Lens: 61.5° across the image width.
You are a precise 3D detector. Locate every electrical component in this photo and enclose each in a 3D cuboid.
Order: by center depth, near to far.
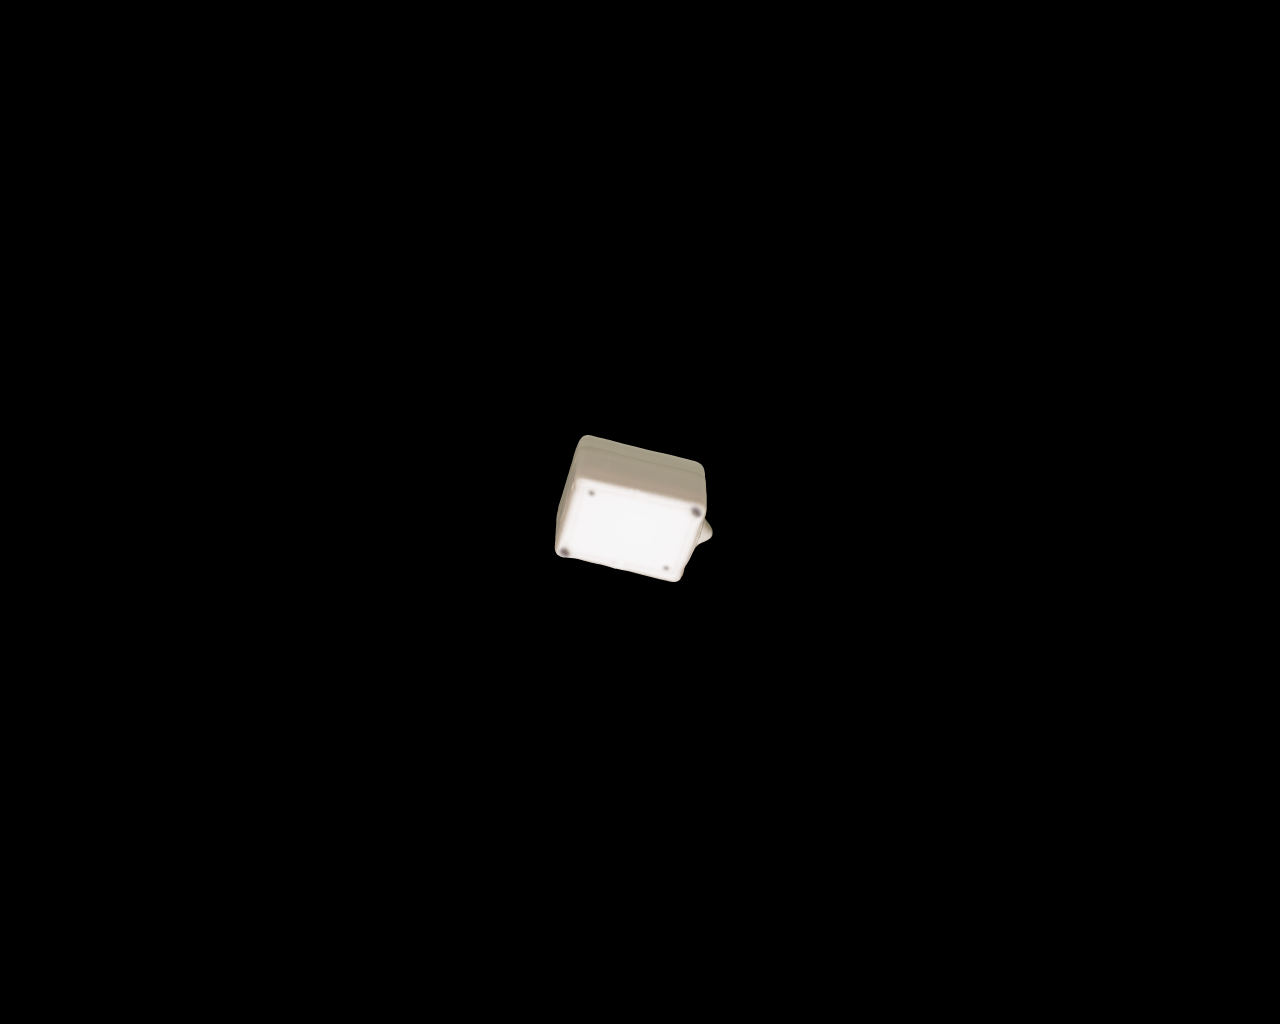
[{"bbox_3d":[0.001,-0.003,0.650,0.096,0.061,0.061,14,33,-9],"label":"electrical component"}]
